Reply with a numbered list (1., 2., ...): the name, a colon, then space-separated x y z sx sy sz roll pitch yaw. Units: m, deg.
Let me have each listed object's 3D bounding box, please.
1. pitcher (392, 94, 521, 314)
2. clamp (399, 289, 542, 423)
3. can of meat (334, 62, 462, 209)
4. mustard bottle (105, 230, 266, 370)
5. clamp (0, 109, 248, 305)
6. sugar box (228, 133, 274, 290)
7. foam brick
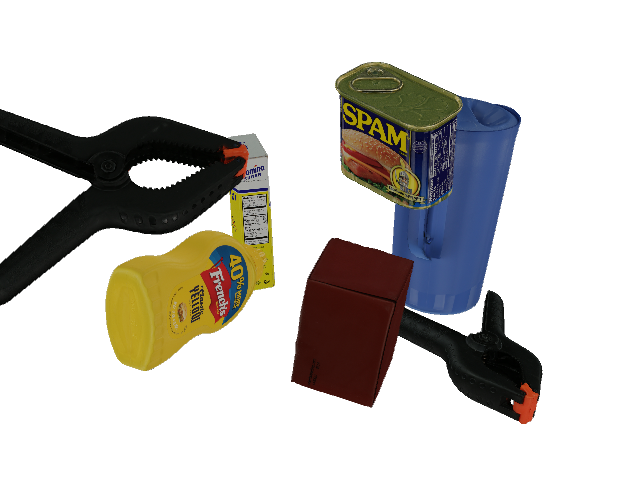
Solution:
1. pitcher: 0.141 -0.037 1.223 0.149 0.243 0.145 -4 26 -20
2. clamp: 0.144 0.093 0.923 0.120 0.039 0.172 -17 37 -26
3. can of meat: 0.060 -0.082 0.848 0.102 0.084 0.057 31 50 34
4. mustard bottle: -0.113 0.043 0.986 0.058 0.096 0.191 11 22 31
5. clamp: -0.153 -0.033 0.752 0.209 0.164 0.036 -3 -29 -11
6. sugar box: -0.088 -0.035 1.330 0.048 0.176 0.093 -9 24 -10
7. foam brick: 0.018 0.047 0.624 0.053 0.078 0.051 17 33 10
